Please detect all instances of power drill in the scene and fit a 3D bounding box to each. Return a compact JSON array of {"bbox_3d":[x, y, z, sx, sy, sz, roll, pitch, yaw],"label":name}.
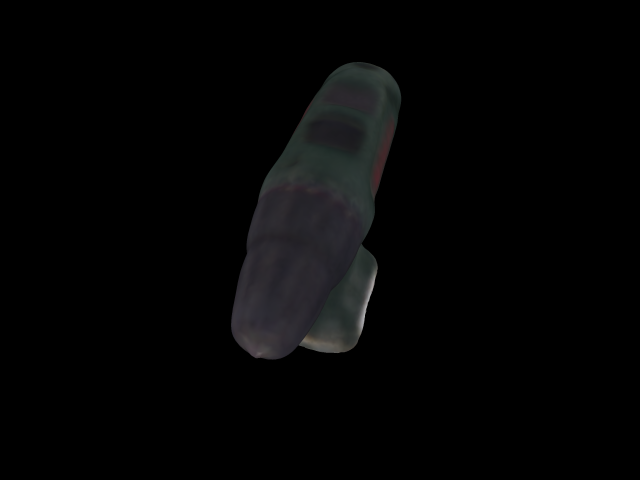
[{"bbox_3d":[0.004,0.001,0.400,0.075,0.208,0.230,13,62,8],"label":"power drill"}]
